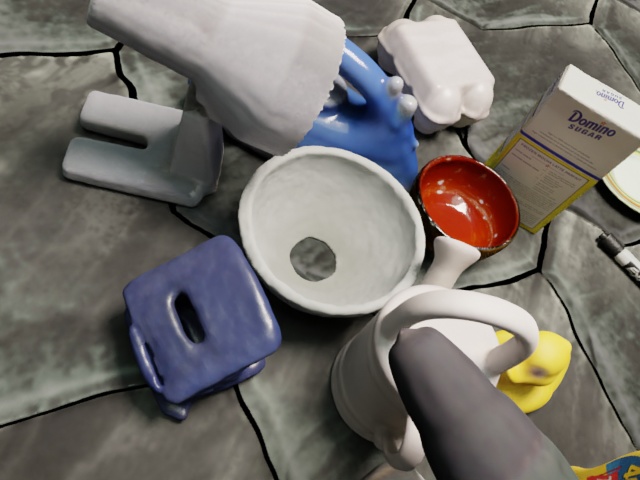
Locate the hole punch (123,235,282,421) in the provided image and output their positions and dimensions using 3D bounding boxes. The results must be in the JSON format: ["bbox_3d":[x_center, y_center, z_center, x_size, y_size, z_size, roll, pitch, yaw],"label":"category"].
[{"bbox_3d":[-0.093,0.066,0.438,0.101,0.091,0.108,-20,69,-27],"label":"hole punch"}]

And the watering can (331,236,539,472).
[{"bbox_3d":[0.082,0.077,0.428,0.101,0.194,0.173,3,61,-17],"label":"watering can"}]

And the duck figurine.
[{"bbox_3d":[0.189,0.109,0.511,0.105,0.086,0.077,-10,65,-23],"label":"duck figurine"}]

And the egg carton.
[{"bbox_3d":[0.135,-0.197,0.675,0.107,0.069,0.150,-17,68,-25],"label":"egg carton"}]

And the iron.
[{"bbox_3d":[0.009,-0.145,0.561,0.258,0.141,0.119,28,57,-1],"label":"iron"}]

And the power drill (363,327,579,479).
[{"bbox_3d":[0.093,0.178,0.367,0.076,0.208,0.229,-35,77,-31],"label":"power drill"}]

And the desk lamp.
[{"bbox_3d":[-0.103,-0.120,0.466,0.203,0.213,0.118,11,59,-12],"label":"desk lamp"}]

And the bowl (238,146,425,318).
[{"bbox_3d":[0.005,0.002,0.516,0.168,0.074,0.167,8,60,-14],"label":"bowl"}]
